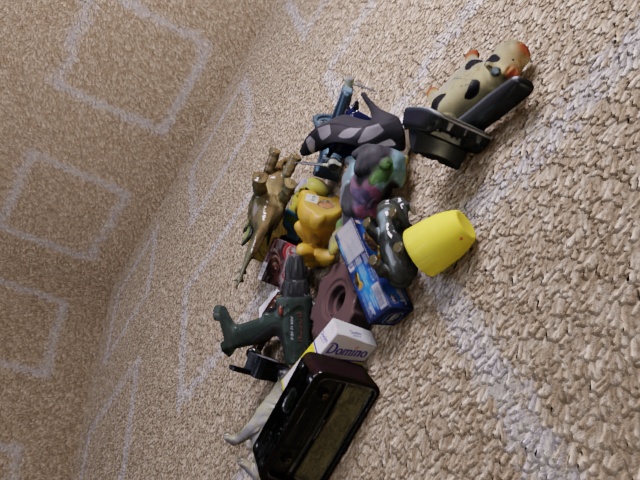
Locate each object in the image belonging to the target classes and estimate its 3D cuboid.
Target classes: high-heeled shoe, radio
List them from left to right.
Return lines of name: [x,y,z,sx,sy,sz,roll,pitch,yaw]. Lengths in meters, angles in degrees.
radio: [-0.012,0.311,0.919,0.229,0.131,0.073,-62,25,7]
high-heeled shoe: [0.067,-0.198,1.126,0.249,0.145,0.086,-33,0,45]

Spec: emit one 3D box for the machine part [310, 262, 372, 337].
machine part: [0.046,0.124,1.056,0.179,0.056,0.179,-44,34,39]

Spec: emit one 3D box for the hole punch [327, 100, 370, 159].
hole punch: [0.094,-0.222,1.204,0.142,0.115,0.092,-60,35,13]

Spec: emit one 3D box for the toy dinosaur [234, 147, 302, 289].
toy dinosaur: [-0.129,-0.079,1.319,0.471,0.105,0.198,-72,3,-53]

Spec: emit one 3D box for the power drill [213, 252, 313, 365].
power drill: [-0.115,0.154,1.135,0.086,0.207,0.232,-94,-7,-88]

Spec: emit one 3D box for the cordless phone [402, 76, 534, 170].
cordless phone: [0.240,-0.208,0.874,0.184,0.146,0.089,-40,43,46]

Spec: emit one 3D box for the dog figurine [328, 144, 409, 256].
dog figurine: [0.089,-0.064,1.075,0.191,0.108,0.219,158,128,-72]

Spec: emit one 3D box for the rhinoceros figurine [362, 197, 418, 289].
rhinoceros figurine: [0.136,-0.006,0.941,0.073,0.112,0.190,-32,38,31]

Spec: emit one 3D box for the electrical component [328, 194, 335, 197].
electrical component: [0.032,-0.075,1.288,0.063,0.021,0.094,-62,27,8]

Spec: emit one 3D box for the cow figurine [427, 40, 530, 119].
cow figurine: [0.276,-0.269,0.936,0.195,0.085,0.127,-39,31,38]

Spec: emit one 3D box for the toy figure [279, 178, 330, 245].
toy figure: [-0.041,-0.073,1.357,0.180,0.089,0.082,-69,21,10]

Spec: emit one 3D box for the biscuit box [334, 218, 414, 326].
biscuit box: [0.094,0.055,0.965,0.059,0.063,0.203,-48,48,34]

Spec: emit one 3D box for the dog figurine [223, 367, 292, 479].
dog figurine: [-0.067,0.361,1.035,0.190,0.121,0.172,-47,61,-1]

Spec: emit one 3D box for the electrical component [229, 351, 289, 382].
electrical component: [-0.139,0.280,1.195,0.075,0.119,0.047,0,69,64]

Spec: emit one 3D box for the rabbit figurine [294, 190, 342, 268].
rabbit figurine: [-0.002,-0.004,1.207,0.162,0.122,0.173,-93,16,-54]

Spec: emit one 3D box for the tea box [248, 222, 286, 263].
tea box: [-0.139,-0.016,1.470,0.068,0.098,0.170,-46,34,35]

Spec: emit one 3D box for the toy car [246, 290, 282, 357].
toy car: [-0.125,0.201,1.256,0.202,0.053,0.089,-60,6,36]

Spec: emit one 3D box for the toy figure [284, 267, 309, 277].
toy figure: [-0.056,0.082,1.236,0.058,0.064,0.154,-44,9,6]

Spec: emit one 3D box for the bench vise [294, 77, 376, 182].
bench vise: [0.039,-0.273,1.311,0.224,0.129,0.240,-72,0,-58]
